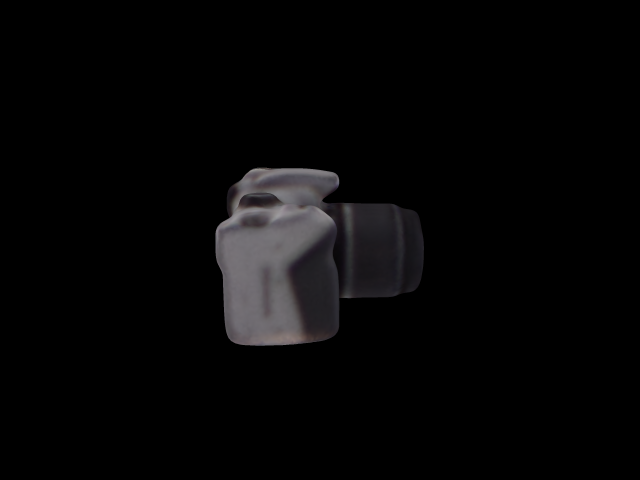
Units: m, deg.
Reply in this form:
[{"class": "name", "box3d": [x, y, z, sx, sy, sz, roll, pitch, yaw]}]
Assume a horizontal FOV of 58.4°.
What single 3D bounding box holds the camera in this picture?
[{"class": "camera", "box3d": [0.004, 0.001, 0.400, 0.137, 0.101, 0.143, 0, 11, -2]}]
